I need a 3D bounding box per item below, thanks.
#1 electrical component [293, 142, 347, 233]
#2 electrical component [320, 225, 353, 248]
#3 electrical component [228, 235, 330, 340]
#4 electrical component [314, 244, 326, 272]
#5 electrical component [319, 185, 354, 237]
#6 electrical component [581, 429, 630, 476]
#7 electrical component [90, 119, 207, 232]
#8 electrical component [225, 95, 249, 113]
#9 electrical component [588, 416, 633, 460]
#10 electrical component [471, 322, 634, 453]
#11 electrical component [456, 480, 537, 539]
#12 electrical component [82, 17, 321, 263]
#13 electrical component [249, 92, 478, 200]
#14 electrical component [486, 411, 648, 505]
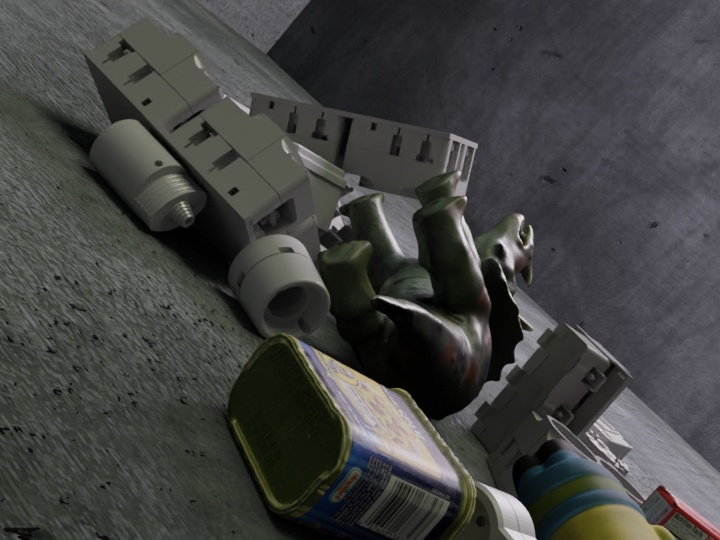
[{"bbox_3d":[-0.083,-0.077,0.881,0.109,0.056,0.109,18,-1,23],"label":"electrical component"},{"bbox_3d":[0.000,0.000,0.974,0.057,0.058,0.078,43,8,34],"label":"electrical component"},{"bbox_3d":[-0.050,0.013,0.683,0.055,0.055,0.047,34,15,-42],"label":"electrical component"},{"bbox_3d":[-0.050,-0.004,0.807,0.077,0.043,0.079,36,9,-31],"label":"electrical component"},{"bbox_3d":[-0.040,-0.060,0.997,0.052,0.074,0.138,64,12,9],"label":"electrical component"},{"bbox_3d":[0.187,0.172,0.905,0.042,0.063,0.081,32,13,-44],"label":"electrical component"},{"bbox_3d":[-0.134,-0.056,0.695,0.081,0.043,0.043,45,9,24],"label":"electrical component"},{"bbox_3d":[-0.125,-0.125,1.034,0.079,0.063,0.121,44,8,19],"label":"electrical component"},{"bbox_3d":[0.217,0.163,1.117,0.108,0.056,0.109,45,9,28],"label":"electrical component"},{"bbox_3d":[0.155,0.107,0.889,0.063,0.121,0.078,32,12,-37],"label":"electrical component"},{"bbox_3d":[0.088,0.164,0.525,0.074,0.052,0.138,32,12,-51],"label":"electrical component"},{"bbox_3d":[-0.105,-0.082,0.754,0.186,0.060,0.105,45,-19,24],"label":"electrical component"},{"bbox_3d":[0.000,-0.107,0.973,0.186,0.060,0.105,14,6,18],"label":"electrical component"},{"bbox_3d":[0.177,0.181,0.811,0.150,0.061,0.089,40,8,-9],"label":"electrical component"}]
